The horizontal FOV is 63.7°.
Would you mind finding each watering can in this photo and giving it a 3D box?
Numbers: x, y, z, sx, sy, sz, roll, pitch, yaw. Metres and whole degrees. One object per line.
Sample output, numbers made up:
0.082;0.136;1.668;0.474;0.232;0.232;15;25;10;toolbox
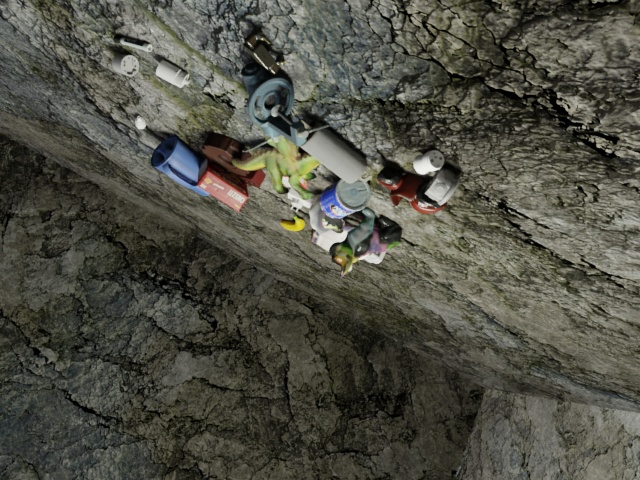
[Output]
0.068;0.016;1.875;0.224;0.106;0.341;27;154;1;watering can

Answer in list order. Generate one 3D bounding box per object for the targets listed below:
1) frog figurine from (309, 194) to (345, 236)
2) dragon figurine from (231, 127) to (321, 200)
0.005;-0.085;1.681;0.160;0.124;0.135;17;130;58;frog figurine
-0.118;-0.248;1.435;0.412;0.124;0.237;17;143;24;dragon figurine
